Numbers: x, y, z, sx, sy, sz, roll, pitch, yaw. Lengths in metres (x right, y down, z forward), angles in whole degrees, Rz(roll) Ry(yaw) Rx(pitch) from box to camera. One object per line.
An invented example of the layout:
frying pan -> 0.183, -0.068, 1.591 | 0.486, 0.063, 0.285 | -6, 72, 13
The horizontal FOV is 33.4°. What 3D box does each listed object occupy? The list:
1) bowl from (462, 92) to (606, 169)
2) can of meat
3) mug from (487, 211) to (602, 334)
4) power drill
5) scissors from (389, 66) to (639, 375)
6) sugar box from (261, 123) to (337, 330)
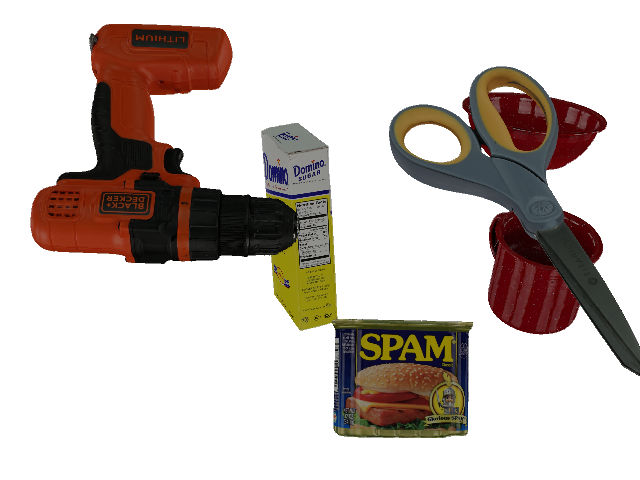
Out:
bowl -> 0.237, -0.120, 1.204 | 0.162, 0.055, 0.162 | 5, 23, -2
can of meat -> 0.059, 0.101, 0.782 | 0.102, 0.084, 0.057 | 2, -6, -7
mug -> 0.188, 0.022, 0.954 | 0.093, 0.081, 0.117 | -17, 42, -27
power drill -> -0.105, -0.070, 0.771 | 0.184, 0.187, 0.057 | 3, -33, -3
scissors -> 0.085, -0.014, 0.512 | 0.096, 0.201, 0.016 | -7, -43, 6
sugar box -> -0.021, -0.014, 1.010 | 0.048, 0.176, 0.093 | -13, 23, -15
